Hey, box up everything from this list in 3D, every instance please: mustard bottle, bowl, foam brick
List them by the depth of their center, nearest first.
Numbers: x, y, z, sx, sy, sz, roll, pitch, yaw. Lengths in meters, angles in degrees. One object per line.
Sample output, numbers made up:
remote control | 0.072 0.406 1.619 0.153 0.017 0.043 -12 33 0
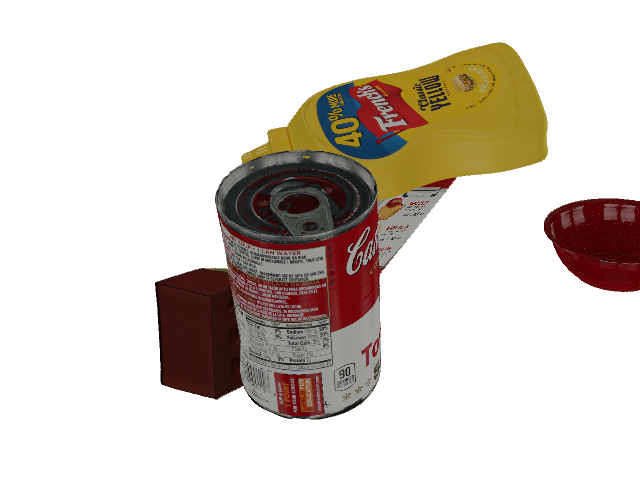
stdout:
mustard bottle | 0.043 -0.070 0.695 0.191 0.096 0.058 -14 -42 0
foam brick | -0.080 0.064 0.758 0.051 0.078 0.052 8 17 33
bowl | 0.323 0.010 1.159 0.162 0.055 0.162 -2 27 1

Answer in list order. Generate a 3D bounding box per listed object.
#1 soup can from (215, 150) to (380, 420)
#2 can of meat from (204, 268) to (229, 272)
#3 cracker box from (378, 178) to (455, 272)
soup can | -0.007 0.021 0.472 0.068 0.102 0.068 -3 35 2
can of meat | -0.089 0.079 1.161 0.102 0.084 0.057 3 15 7
cracker box | 0.027 -0.043 0.983 0.163 0.072 0.214 -8 -33 -37
